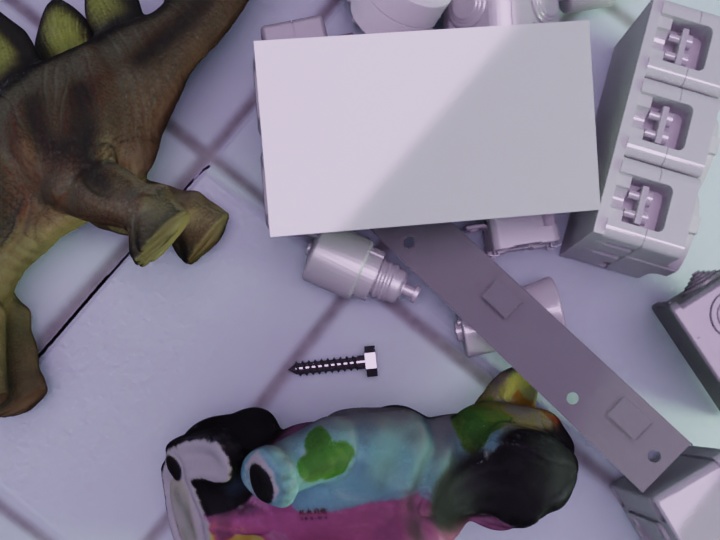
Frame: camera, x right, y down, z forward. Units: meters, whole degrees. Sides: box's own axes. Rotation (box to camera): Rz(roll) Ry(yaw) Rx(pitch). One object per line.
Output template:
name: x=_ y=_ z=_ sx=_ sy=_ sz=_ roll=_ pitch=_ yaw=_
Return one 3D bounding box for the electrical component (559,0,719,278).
electrical component: x=0.181 y=-0.077 z=0.667 sx=0.062 sy=0.089 sz=0.150 roll=16 pitch=81 yaw=0

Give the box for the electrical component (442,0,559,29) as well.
electrical component: x=0.088 y=-0.166 z=0.683 sx=0.080 sy=0.080 sz=0.051 roll=-2 pitch=87 yaw=-3

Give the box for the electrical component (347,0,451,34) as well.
electrical component: x=0.010 y=-0.191 z=0.688 sx=0.052 sy=0.073 sz=0.138 roll=6 pitch=53 yaw=-27

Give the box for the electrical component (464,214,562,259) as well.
electrical component: x=0.098 y=-0.042 z=0.683 sx=0.081 sy=0.042 sz=0.063 roll=-9 pitch=85 yaw=-3

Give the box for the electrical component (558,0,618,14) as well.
electrical component: x=0.163 y=-0.194 z=0.709 sx=0.078 sy=0.040 sz=0.040 roll=-10 pitch=82 yaw=-4

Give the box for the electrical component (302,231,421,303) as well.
electrical component: x=0.000 y=0.000 z=0.673 sx=0.078 sy=0.040 sz=0.040 roll=23 pitch=81 yaw=1

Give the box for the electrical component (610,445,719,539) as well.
electrical component: x=0.206 y=0.161 z=0.624 sx=0.056 sy=0.108 sz=0.108 roll=-30 pitch=84 yaw=-4

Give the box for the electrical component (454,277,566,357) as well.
electrical component: x=0.092 y=0.032 z=0.673 sx=0.065 sy=0.044 sz=0.044 roll=-12 pitch=82 yaw=1

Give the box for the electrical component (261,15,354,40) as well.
electrical component: x=-0.020 y=-0.128 z=0.679 sx=0.077 sy=0.065 sz=0.047 roll=-12 pitch=82 yaw=-5

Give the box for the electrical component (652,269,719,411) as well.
electrical component: x=0.225 y=0.046 z=0.648 sx=0.048 sy=0.100 sz=0.099 roll=-33 pitch=84 yaw=6

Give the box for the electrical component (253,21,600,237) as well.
electrical component: x=0.036 y=-0.080 z=0.619 sx=0.186 sy=0.060 sz=0.105 roll=-5 pitch=95 yaw=-7
